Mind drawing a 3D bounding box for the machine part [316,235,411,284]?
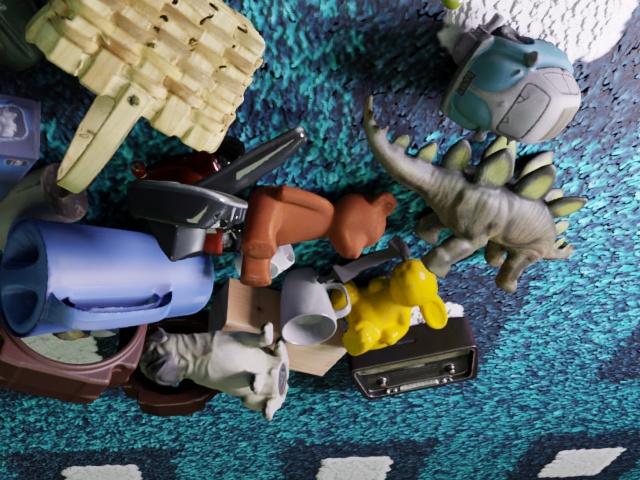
[{"bbox_3d":[0.065,0.031,0.779,0.139,0.039,0.084,-23,175,37],"label":"machine part"}]

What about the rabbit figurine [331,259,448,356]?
[{"bbox_3d":[0.123,0.097,0.828,0.162,0.122,0.173,13,133,-25],"label":"rabbit figurine"}]

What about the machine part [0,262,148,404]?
[{"bbox_3d":[-0.340,0.103,0.725,0.201,0.201,0.087,25,135,-28],"label":"machine part"}]

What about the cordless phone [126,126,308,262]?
[{"bbox_3d":[-0.090,-0.063,0.551,0.184,0.146,0.088,-33,90,2],"label":"cordless phone"}]

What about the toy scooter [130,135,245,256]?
[{"bbox_3d":[-0.162,-0.054,0.673,0.135,0.075,0.183,1,133,-7],"label":"toy scooter"}]

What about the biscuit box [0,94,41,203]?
[{"bbox_3d":[-0.338,-0.083,0.539,0.063,0.059,0.203,4,166,-41],"label":"biscuit box"}]

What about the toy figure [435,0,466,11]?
[{"bbox_3d":[0.089,-0.256,0.479,0.180,0.082,0.089,6,133,-15],"label":"toy figure"}]

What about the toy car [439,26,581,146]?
[{"bbox_3d":[0.213,-0.148,0.563,0.161,0.103,0.109,-7,143,-36],"label":"toy car"}]

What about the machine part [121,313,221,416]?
[{"bbox_3d":[-0.233,0.199,0.868,0.179,0.179,0.056,0,139,-6],"label":"machine part"}]

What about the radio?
[{"bbox_3d":[0.172,0.222,0.998,0.230,0.073,0.130,-12,136,8],"label":"radio"}]

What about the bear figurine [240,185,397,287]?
[{"bbox_3d":[-0.001,-0.006,0.704,0.196,0.132,0.120,10,148,-8],"label":"bear figurine"}]

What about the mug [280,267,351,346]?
[{"bbox_3d":[-0.012,0.090,0.816,0.110,0.107,0.080,-21,136,8],"label":"mug"}]

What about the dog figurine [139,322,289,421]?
[{"bbox_3d":[-0.153,0.192,0.798,0.191,0.121,0.172,-1,134,15],"label":"dog figurine"}]

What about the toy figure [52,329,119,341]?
[{"bbox_3d":[-0.371,0.130,0.859,0.155,0.058,0.064,-13,125,10],"label":"toy figure"}]

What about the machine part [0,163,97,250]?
[{"bbox_3d":[-0.383,-0.034,0.669,0.243,0.079,0.079,-19,135,13],"label":"machine part"}]

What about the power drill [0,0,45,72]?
[{"bbox_3d":[-0.347,-0.205,0.424,0.086,0.207,0.231,16,153,28],"label":"power drill"}]

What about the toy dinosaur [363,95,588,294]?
[{"bbox_3d":[0.210,-0.046,0.703,0.471,0.105,0.198,15,126,-33],"label":"toy dinosaur"}]
